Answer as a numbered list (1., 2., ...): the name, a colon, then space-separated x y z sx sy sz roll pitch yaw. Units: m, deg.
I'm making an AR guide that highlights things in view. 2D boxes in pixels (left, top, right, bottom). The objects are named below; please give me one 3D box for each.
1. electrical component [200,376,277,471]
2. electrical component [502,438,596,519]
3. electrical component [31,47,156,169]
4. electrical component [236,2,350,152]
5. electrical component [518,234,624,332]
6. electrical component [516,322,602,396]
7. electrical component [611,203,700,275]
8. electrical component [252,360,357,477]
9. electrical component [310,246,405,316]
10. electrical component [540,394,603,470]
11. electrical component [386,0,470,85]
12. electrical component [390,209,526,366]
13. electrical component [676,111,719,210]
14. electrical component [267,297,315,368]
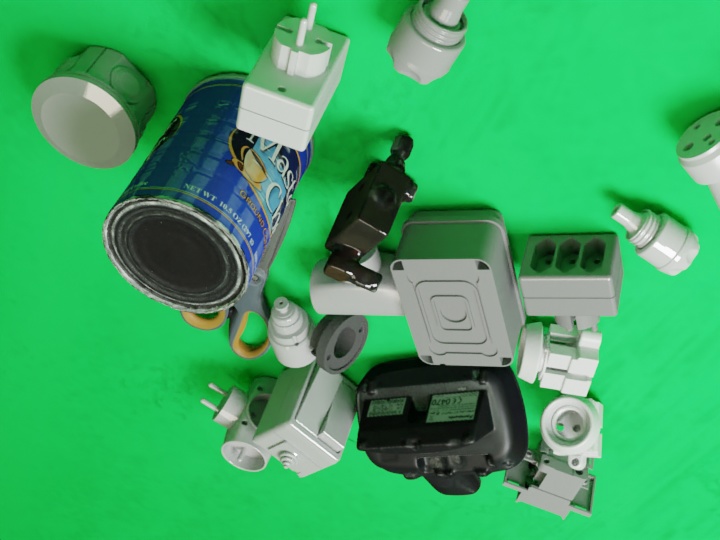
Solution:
1. electrical component: -0.107 0.130 0.977 0.079 0.077 0.044 33 136 -11
2. electrical component: 0.171 0.178 0.940 0.081 0.042 0.063 20 135 1
3. electrical component: -0.193 -0.118 0.784 0.080 0.051 0.080 11 136 11
4. electrical component: -0.039 -0.134 0.683 0.047 0.083 0.075 20 137 2
5. electrical component: 0.157 0.018 0.782 0.066 0.047 0.076 -1 132 22
6. electrical component: 0.153 0.067 0.835 0.055 0.048 0.066 9 136 3
7. electrical component: 0.199 -0.025 0.734 0.061 0.035 0.035 33 136 -8
8. electrical component: -0.044 0.131 0.938 0.062 0.096 0.061 41 133 -20
9. electrical component: 0.000 0.000 0.829 0.077 0.044 0.079 0 132 22
10. electrical component: 0.173 0.126 0.869 0.048 0.066 0.055 0 166 22
11. electrical component: 0.046 -0.149 0.664 0.043 0.043 0.062 28 135 -7
12. electrical component: 0.076 0.013 0.803 0.078 0.057 0.113 0 133 22
13. electrical component: 0.231 -0.066 0.672 0.045 0.045 0.055 -28 118 39
14. electrical component: -0.058 0.049 0.896 0.040 0.040 0.078 7 146 15
